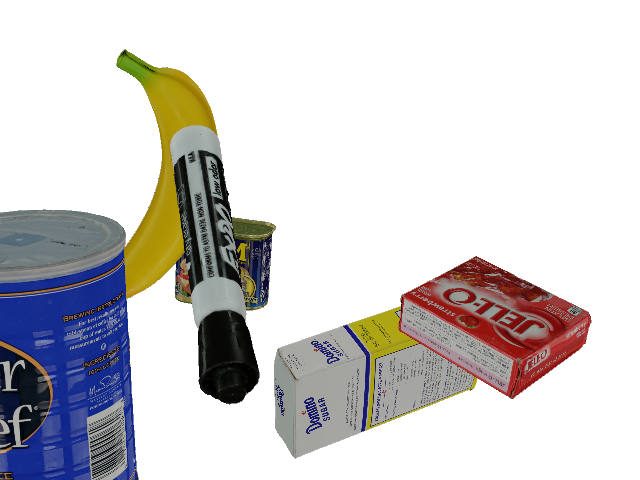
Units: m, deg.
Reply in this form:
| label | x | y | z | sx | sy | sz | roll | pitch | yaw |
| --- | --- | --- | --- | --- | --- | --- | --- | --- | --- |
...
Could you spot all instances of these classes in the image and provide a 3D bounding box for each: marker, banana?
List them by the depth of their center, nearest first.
| label | x | y | z | sx | sy | sz | roll | pitch | yaw |
| --- | --- | --- | --- | --- | --- | --- | --- | --- | --- |
| marker | -0.037 | 0.005 | 0.364 | 0.020 | 0.020 | 0.121 | 0 | 44 | -14 |
| banana | -0.106 | -0.038 | 0.720 | 0.069 | 0.198 | 0.037 | 8 | 34 | -4 |

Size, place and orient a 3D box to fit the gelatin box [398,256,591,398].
| label | x | y | z | sx | sy | sz | roll | pitch | yaw |
| --- | --- | --- | --- | --- | --- | --- | --- | --- | --- |
| gelatin box | 0.103 | 0.048 | 0.637 | 0.073 | 0.030 | 0.089 | -24 | 40 | -39 |

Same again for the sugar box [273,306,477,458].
| label | x | y | z | sx | sy | sz | roll | pitch | yaw |
| --- | --- | --- | --- | --- | --- | --- | --- | --- | --- |
| sugar box | 0.048 | 0.105 | 0.869 | 0.176 | 0.093 | 0.048 | -15 | 41 | -20 |

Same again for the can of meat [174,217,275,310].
| label | x | y | z | sx | sy | sz | roll | pitch | yaw |
| --- | --- | --- | --- | --- | --- | --- | --- | --- | --- |
| can of meat | -0.101 | 0.023 | 1.103 | 0.102 | 0.084 | 0.057 | 8 | 16 | 13 |

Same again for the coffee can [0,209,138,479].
| label | x | y | z | sx | sy | sz | roll | pitch | yaw |
| --- | --- | --- | --- | --- | --- | --- | --- | --- | --- |
| coffee can | -0.147 | 0.065 | 0.542 | 0.103 | 0.140 | 0.103 | 0 | 17 | 0 |
